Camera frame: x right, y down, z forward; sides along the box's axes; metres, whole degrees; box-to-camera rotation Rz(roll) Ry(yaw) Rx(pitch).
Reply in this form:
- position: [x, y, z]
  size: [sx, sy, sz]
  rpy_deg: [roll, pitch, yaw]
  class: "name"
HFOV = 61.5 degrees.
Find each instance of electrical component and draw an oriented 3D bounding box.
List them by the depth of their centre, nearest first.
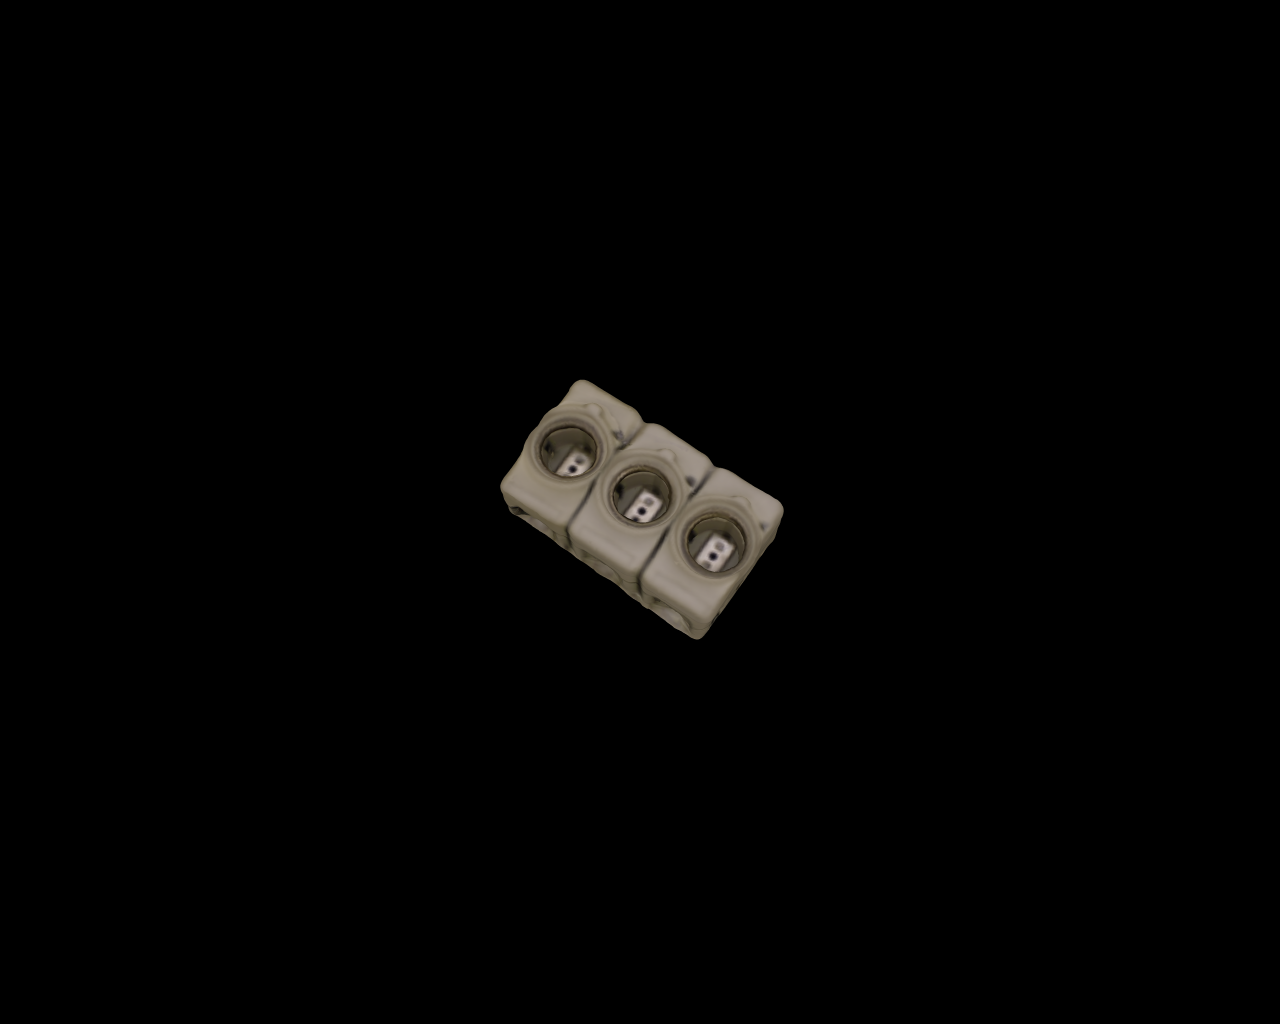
- position: [0.001, -0.003, 0.650]
  size: [0.150, 0.089, 0.061]
  rpy_deg: [33, -16, 11]
  class: "electrical component"
